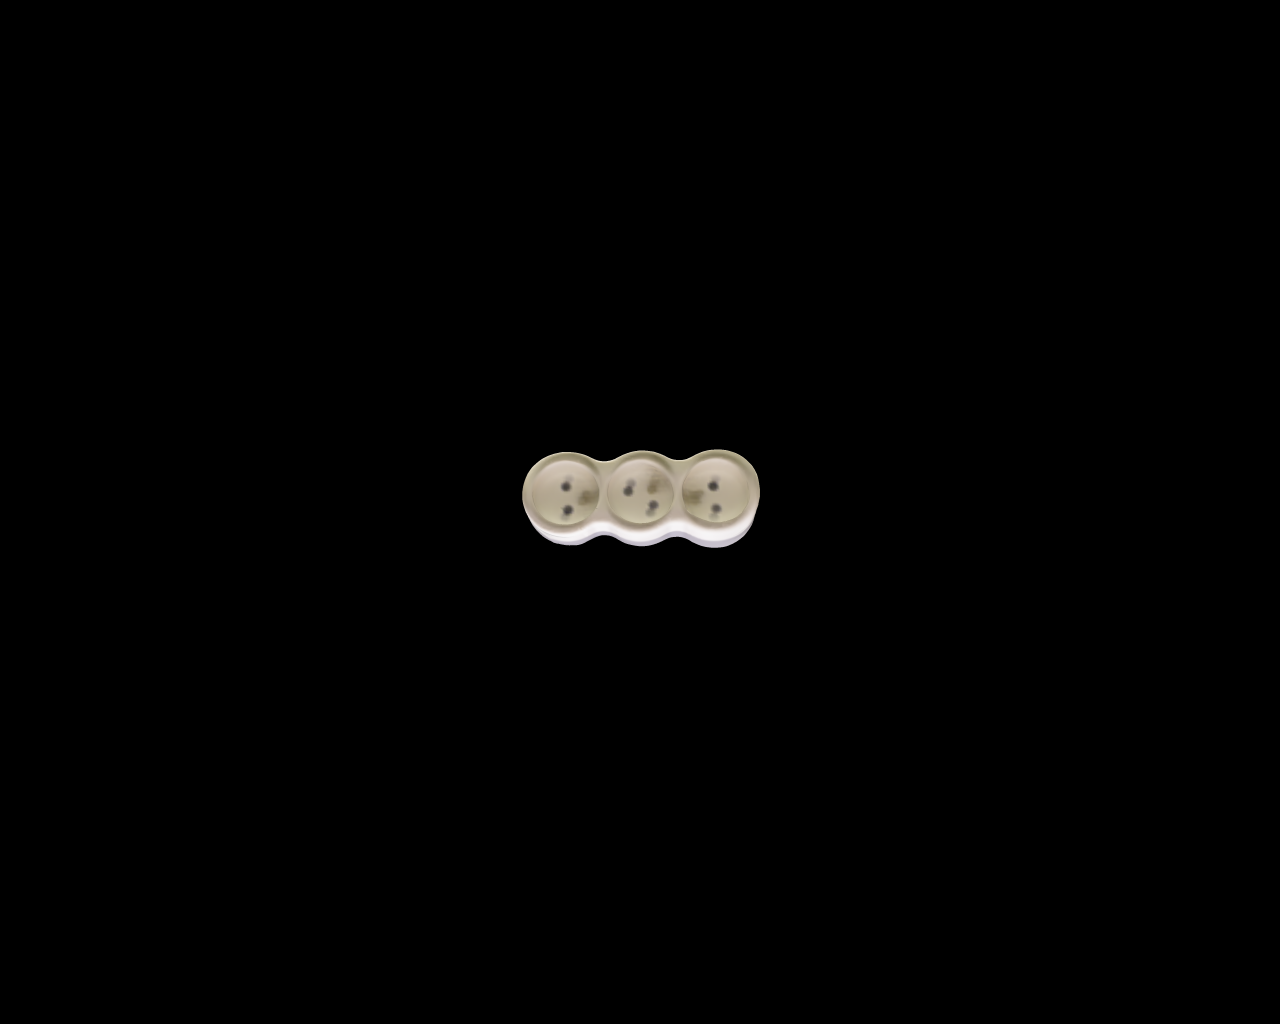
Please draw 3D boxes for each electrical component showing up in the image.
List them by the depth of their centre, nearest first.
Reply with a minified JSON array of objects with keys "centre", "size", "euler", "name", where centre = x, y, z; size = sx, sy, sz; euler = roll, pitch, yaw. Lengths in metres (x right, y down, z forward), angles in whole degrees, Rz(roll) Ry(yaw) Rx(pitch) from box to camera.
[{"centre":[0.001,-0.003,0.650],"size":[0.138,0.052,0.073],"euler":[0,-15,0],"name":"electrical component"}]
